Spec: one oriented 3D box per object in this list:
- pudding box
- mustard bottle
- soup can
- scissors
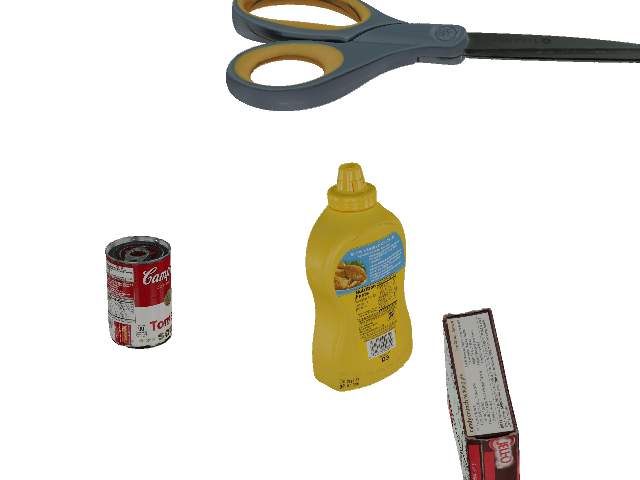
[{"bbox_3d":[0.110,0.117,0.730,0.039,0.090,0.113,-8,42,1],"label":"pudding box"},{"bbox_3d":[0.032,0.027,0.909,0.096,0.192,0.058,-21,28,-33],"label":"mustard bottle"},{"bbox_3d":[-0.191,0.055,1.127,0.068,0.102,0.068,2,23,-1],"label":"soup can"},{"bbox_3d":[0.044,-0.081,0.489,0.202,0.016,0.096,15,49,18],"label":"scissors"}]
